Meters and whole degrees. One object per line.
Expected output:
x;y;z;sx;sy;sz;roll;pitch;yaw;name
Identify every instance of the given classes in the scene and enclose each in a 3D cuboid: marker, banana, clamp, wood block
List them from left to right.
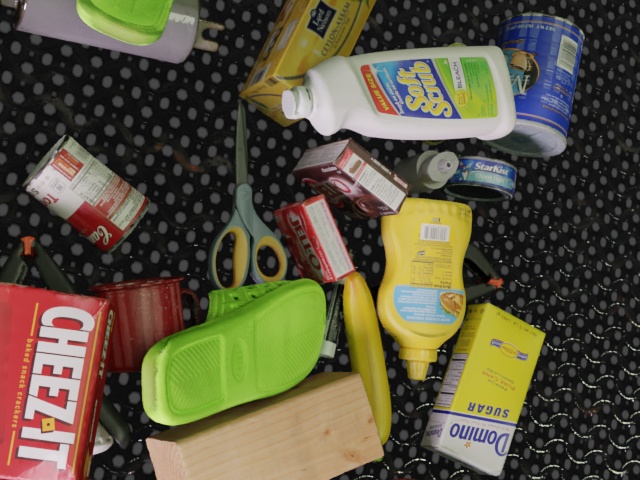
-0.252;0.102;0.979;0.164;0.036;0.210;2;76;-5;clamp
-0.054;0.205;1.059;0.205;0.091;0.090;-17;92;-28;wood block
0.019;0.067;1.153;0.020;0.020;0.121;20;75;-24;marker
0.053;0.132;1.136;0.037;0.070;0.198;-9;86;-6;banana
0.125;0.037;1.202;0.171;0.039;0.120;26;83;-19;clamp

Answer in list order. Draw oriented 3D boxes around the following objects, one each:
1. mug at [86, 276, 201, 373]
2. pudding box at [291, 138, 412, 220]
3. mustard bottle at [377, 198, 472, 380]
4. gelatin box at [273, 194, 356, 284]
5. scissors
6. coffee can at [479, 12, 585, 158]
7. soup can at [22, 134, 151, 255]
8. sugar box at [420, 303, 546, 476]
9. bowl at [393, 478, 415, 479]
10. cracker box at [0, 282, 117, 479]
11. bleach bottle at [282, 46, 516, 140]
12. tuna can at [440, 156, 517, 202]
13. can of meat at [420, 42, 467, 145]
-0.163;0.079;1.023;0.117;0.093;0.081;-8;93;-47;mug
0.032;-0.062;1.122;0.090;0.114;0.039;36;73;-19;pudding box
0.110;0.054;1.144;0.096;0.058;0.191;5;85;-18;mustard bottle
-0.007;0.001;1.116;0.030;0.073;0.089;-27;97;-28;gelatin box
-0.066;-0.036;1.123;0.096;0.016;0.201;19;76;-26;scissors
0.248;-0.181;1.254;0.102;0.103;0.140;19;75;-24;coffee can
-0.221;-0.044;1.014;0.102;0.069;0.068;41;68;-17;soup can
0.187;0.169;1.213;0.093;0.048;0.176;27;71;-22;sugar box
0.074;0.332;1.129;0.161;0.055;0.162;4;82;-27;bowl
-0.296;0.118;0.916;0.213;0.072;0.164;8;79;-3;cracker box
0.079;-0.141;1.082;0.250;0.068;0.102;-10;90;-29;bleach bottle
0.180;-0.069;1.215;0.086;0.086;0.034;13;80;-26;tuna can
0.141;-0.165;1.207;0.057;0.084;0.102;-28;97;-27;can of meat
